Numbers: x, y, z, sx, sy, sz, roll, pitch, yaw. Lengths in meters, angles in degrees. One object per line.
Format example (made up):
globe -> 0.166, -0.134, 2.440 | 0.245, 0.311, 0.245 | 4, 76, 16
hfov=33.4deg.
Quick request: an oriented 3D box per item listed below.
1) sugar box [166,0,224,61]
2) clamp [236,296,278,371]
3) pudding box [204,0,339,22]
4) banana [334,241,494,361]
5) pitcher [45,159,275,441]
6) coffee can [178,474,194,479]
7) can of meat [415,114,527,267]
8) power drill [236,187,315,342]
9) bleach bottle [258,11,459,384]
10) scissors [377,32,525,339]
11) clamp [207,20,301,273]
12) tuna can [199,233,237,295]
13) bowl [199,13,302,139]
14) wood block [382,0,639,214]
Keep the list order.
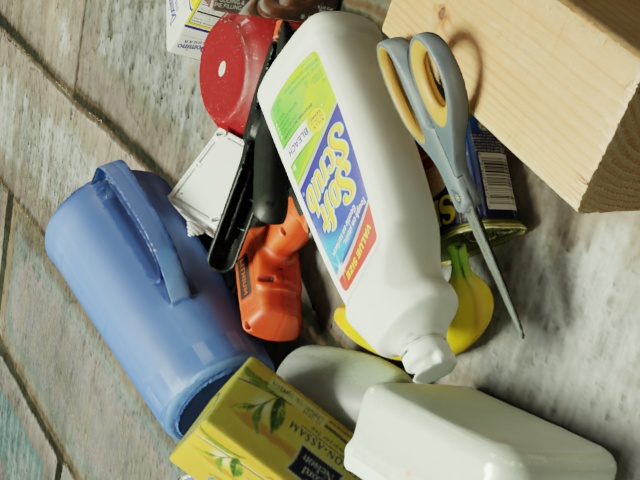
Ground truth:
sugar box -> -0.095, -0.260, 1.002 | 0.176, 0.048, 0.093 | 130, 143, -49
clamp -> -0.077, 0.116, 1.002 | 0.172, 0.039, 0.120 | -48, 49, 39
pudding box -> -0.033, -0.225, 0.854 | 0.039, 0.113, 0.090 | 54, 134, 47
banana -> 0.071, 0.056, 0.768 | 0.198, 0.037, 0.069 | -36, 77, 60
pitcher -> -0.142, 0.052, 0.952 | 0.145, 0.149, 0.243 | -48, 55, 14
coffee can -> -0.069, 0.275, 0.947 | 0.103, 0.102, 0.140 | -46, 54, 48
can of meat -> 0.087, -0.033, 0.731 | 0.102, 0.057, 0.084 | -28, 66, 55
power drill -> -0.006, 0.001, 0.850 | 0.188, 0.057, 0.184 | -53, 32, 42
bleach bottle -> 0.035, -0.026, 0.703 | 0.103, 0.067, 0.251 | -48, 51, 39
scissors -> 0.088, -0.039, 0.634 | 0.202, 0.016, 0.096 | 63, 165, 10
clamp -> -0.039, -0.083, 0.843 | 0.165, 0.036, 0.210 | 157, 128, -70
tuna can -> -0.099, 0.012, 1.044 | 0.086, 0.033, 0.086 | 5, 96, 57
bowl -> -0.065, -0.151, 0.962 | 0.162, 0.055, 0.162 | 3, 94, 57
wood block -> 0.134, -0.111, 0.621 | 0.206, 0.090, 0.091 | 53, 134, 42
